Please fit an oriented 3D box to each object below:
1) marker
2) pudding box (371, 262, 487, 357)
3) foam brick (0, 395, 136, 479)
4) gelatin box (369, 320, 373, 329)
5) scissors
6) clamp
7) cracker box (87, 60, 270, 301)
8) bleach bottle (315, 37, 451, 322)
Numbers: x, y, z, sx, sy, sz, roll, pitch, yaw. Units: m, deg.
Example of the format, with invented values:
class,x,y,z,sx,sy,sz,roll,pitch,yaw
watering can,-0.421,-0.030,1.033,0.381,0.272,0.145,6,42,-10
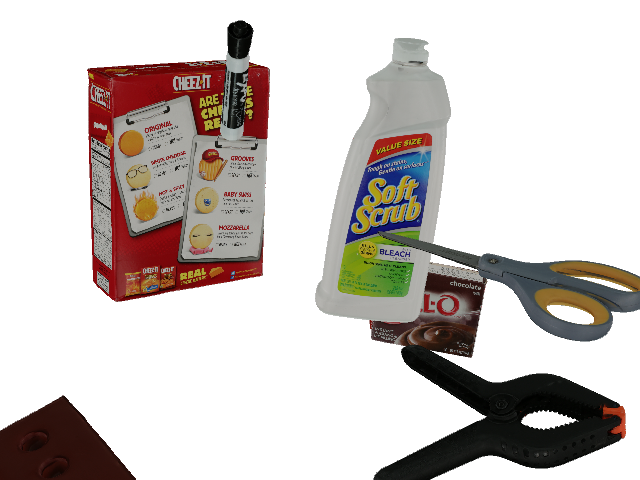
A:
class,x,y,z,sx,sy,sz,roll,pitch,yaw
marker,-0.065,-0.122,0.819,0.020,0.020,0.121,0,-34,-8
pudding box,0.116,0.070,1.144,0.113,0.090,0.039,9,23,5
foam brick,-0.122,0.125,0.512,0.052,0.051,0.078,-29,42,-27
gelatin box,0.097,0.078,1.348,0.073,0.089,0.030,14,32,33
scissors,0.124,0.029,0.746,0.202,0.016,0.096,8,30,18
clamp,0.150,0.159,0.911,0.210,0.036,0.164,4,42,22
cracker box,-0.137,-0.061,1.028,0.163,0.214,0.072,-10,21,-32
bleach bottle,0.058,-0.054,0.955,0.102,0.251,0.068,6,19,1
